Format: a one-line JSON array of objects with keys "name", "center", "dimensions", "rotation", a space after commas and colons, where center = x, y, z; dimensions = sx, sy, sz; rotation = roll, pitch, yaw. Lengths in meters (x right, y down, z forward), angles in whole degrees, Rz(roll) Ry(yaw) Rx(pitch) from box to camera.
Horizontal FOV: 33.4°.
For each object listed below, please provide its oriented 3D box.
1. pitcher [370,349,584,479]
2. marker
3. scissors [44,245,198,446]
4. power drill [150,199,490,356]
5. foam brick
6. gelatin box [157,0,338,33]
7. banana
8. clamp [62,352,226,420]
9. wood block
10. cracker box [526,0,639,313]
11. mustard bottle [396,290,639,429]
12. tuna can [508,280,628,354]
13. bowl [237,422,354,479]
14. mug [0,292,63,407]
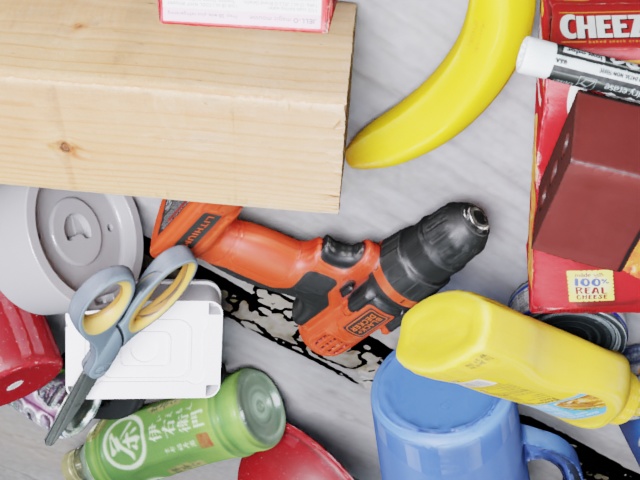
[{"name": "pitcher", "center": [0.120, 0.189, 0.870], "dimensions": [0.145, 0.149, 0.243], "rotation": [33, 150, 37]}, {"name": "marker", "center": [0.159, -0.079, 0.536], "dimensions": [0.121, 0.020, 0.020], "rotation": [13, 138, -2]}, {"name": "scissors", "center": [-0.156, 0.076, 0.701], "dimensions": [0.202, 0.016, 0.096], "rotation": [-47, 155, 19]}, {"name": "power drill", "center": [-0.005, 0.001, 0.721], "dimensions": [0.187, 0.057, 0.185], "rotation": [29, 134, -23]}, {"name": "foam brick", "center": [0.147, -0.030, 0.559], "dimensions": [0.051, 0.053, 0.078], "rotation": [13, 143, 3]}, {"name": "gelatin box", "center": [-0.034, -0.133, 0.559], "dimensions": [0.089, 0.073, 0.030], "rotation": [3, 116, 5]}, {"name": "banana", "center": [0.075, -0.102, 0.614], "dimensions": [0.069, 0.037, 0.198], "rotation": [28, 136, 3]}, {"name": "clamp", "center": [-0.170, 0.099, 0.870], "dimensions": [0.172, 0.039, 0.120], "rotation": [-26, 112, 34]}, {"name": "wood block", "center": [-0.086, -0.083, 0.614], "dimensions": [0.206, 0.090, 0.091], "rotation": [5, 139, 2]}, {"name": "cracker box", "center": [0.208, -0.045, 0.629], "dimensions": [0.164, 0.072, 0.214], "rotation": [0, 137, 8]}, {"name": "mustard bottle", "center": [0.153, 0.089, 0.731], "dimensions": [0.191, 0.058, 0.096], "rotation": [22, 159, -27]}, {"name": "tuna can", "center": [0.181, 0.062, 0.781], "dimensions": [0.086, 0.033, 0.086], "rotation": [4, 139, 3]}, {"name": "bowl", "center": [-0.021, 0.233, 0.922], "dimensions": [0.162, 0.055, 0.162], "rotation": [35, 147, 26]}, {"name": "mug", "center": [-0.251, 0.076, 0.782], "dimensions": [0.117, 0.081, 0.093], "rotation": [-18, 161, -29]}]
